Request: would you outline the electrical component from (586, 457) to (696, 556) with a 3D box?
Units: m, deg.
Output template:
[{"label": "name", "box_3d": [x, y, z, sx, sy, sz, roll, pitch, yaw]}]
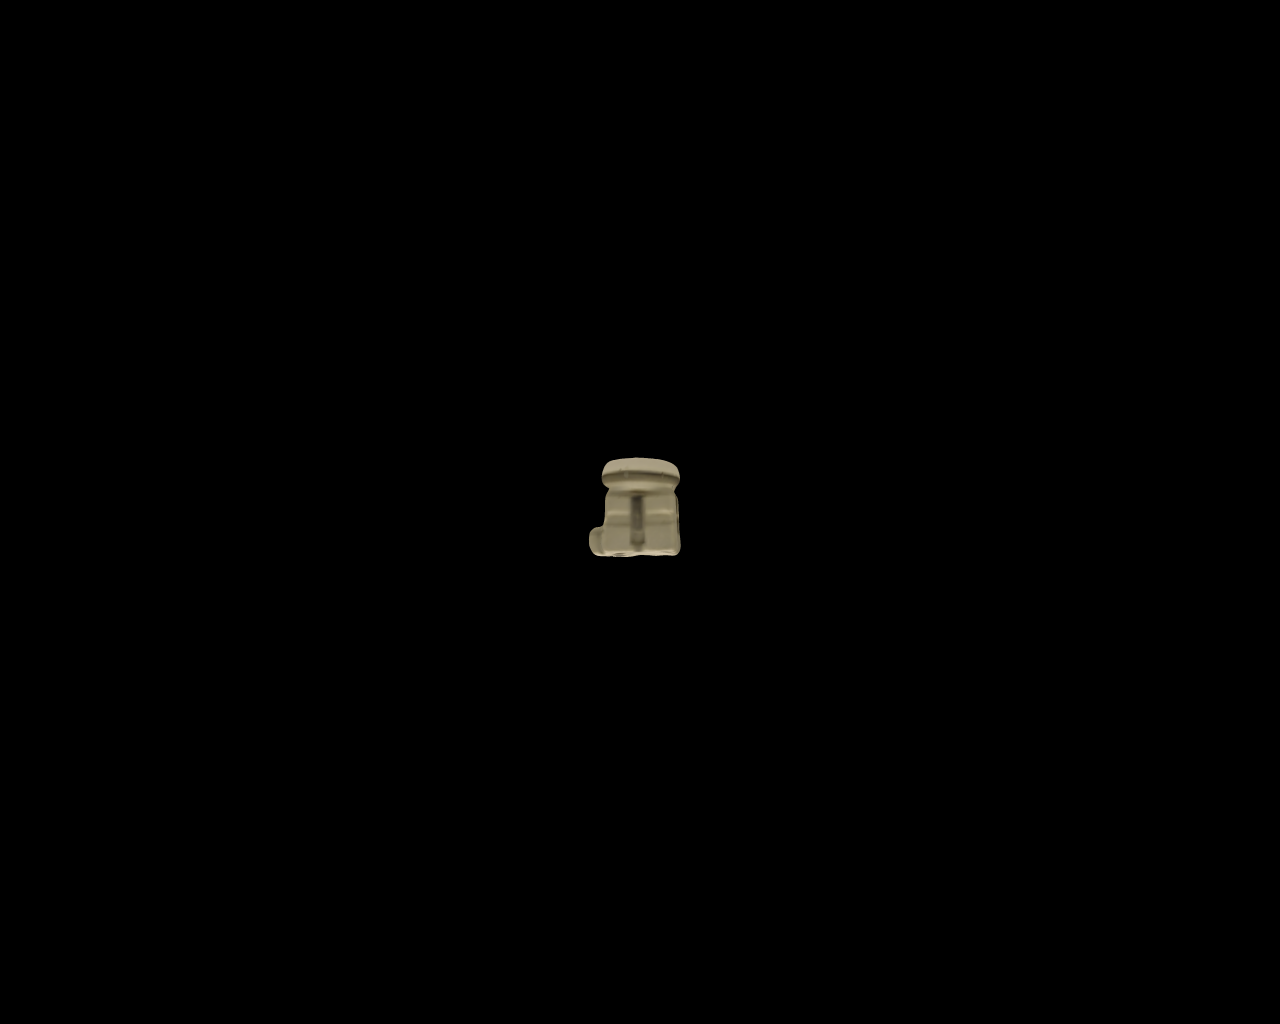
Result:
[{"label": "electrical component", "box_3d": [0.001, -0.003, 0.650, 0.066, 0.055, 0.048, -1, -7, 5]}]
